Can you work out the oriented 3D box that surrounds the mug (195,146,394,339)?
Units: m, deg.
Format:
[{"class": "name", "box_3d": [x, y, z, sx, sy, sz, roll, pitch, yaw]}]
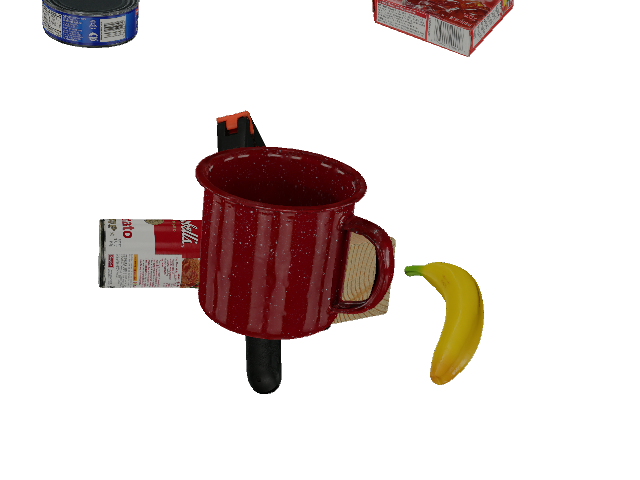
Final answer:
[{"class": "mug", "box_3d": [-0.014, 0.005, 0.586, 0.117, 0.081, 0.093, 16, 25, 20]}]

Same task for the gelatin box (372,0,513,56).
[{"class": "gelatin box", "box_3d": [0.096, -0.187, 0.833, 0.089, 0.030, 0.073, 26, 54, 24]}]

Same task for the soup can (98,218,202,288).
[{"class": "soup can", "box_3d": [-0.162, 0.013, 1.029, 0.102, 0.068, 0.068, 1, 0, -13]}]

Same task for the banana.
[{"class": "banana", "box_3d": [0.132, 0.073, 1.070, 0.070, 0.037, 0.198, -30, 27, 13]}]

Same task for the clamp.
[{"class": "clamp", "box_3d": [-0.040, 0.002, 0.850, 0.036, 0.210, 0.164, -11, 3, 17]}]

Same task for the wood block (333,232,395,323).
[{"class": "wood block", "box_3d": [-0.017, 0.016, 1.225, 0.090, 0.090, 0.206, -8, 21, -36]}]

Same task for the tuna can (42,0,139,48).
[{"class": "tuna can", "box_3d": [-0.205, -0.203, 0.954, 0.086, 0.034, 0.086, 5, 32, -4]}]
